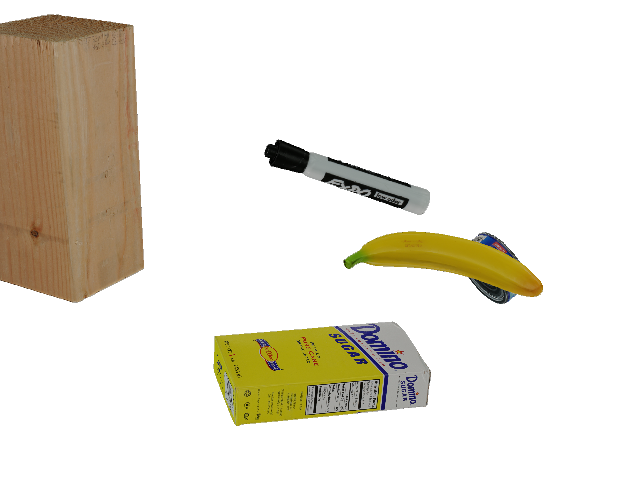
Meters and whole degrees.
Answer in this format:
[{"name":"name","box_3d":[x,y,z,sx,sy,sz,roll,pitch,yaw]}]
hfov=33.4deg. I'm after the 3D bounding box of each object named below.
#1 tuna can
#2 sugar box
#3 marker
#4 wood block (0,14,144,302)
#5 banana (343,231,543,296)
[{"name":"tuna can","box_3d":[0.207,0.034,1.287,0.033,0.086,0.086,-37,11,-15]},{"name":"sugar box","box_3d":[0.000,0.115,0.949,0.176,0.048,0.093,-6,27,-15]},{"name":"marker","box_3d":[0.019,-0.044,0.734,0.121,0.020,0.020,18,-6,-18]},{"name":"wood block","box_3d":[-0.206,-0.068,0.854,0.091,0.206,0.090,13,24,27]},{"name":"banana","box_3d":[0.126,0.023,1.081,0.198,0.037,0.069,7,43,11]}]
